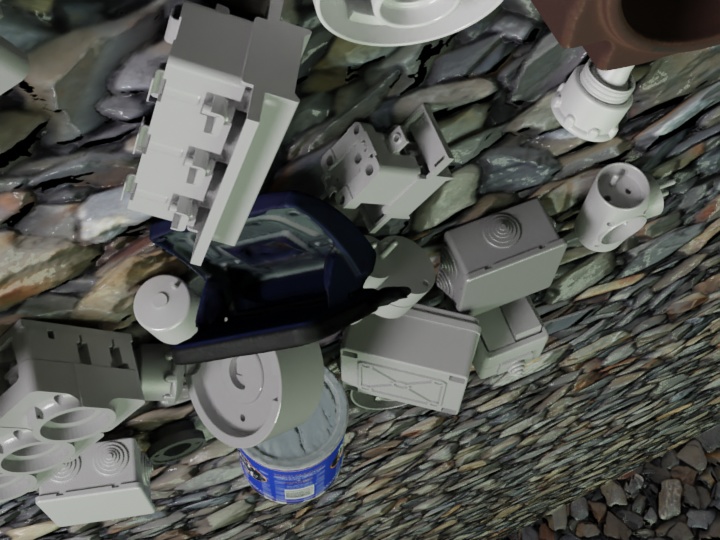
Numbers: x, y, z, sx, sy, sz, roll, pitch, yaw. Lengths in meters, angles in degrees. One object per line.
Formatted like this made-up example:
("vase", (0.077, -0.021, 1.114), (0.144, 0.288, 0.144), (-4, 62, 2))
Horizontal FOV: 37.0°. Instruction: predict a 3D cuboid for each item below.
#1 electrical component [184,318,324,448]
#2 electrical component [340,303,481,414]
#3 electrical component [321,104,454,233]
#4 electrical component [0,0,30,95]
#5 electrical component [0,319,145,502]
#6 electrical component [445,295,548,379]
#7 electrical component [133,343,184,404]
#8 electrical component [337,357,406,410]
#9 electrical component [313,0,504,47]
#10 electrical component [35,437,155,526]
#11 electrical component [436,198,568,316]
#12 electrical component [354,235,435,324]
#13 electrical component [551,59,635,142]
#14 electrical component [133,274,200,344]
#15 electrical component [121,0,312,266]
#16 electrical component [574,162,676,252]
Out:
("electrical component", (-0.074, 0.073, 0.799), (0.060, 0.108, 0.108), (-9, 154, -46))
("electrical component", (0.041, 0.072, 0.910), (0.109, 0.056, 0.108), (13, 157, 6))
("electrical component", (0.014, -0.062, 0.662), (0.064, 0.042, 0.081), (2, 146, -42))
("electrical component", (-0.183, -0.081, 0.407), (0.089, 0.050, 0.056), (-29, 158, 13))
("electrical component", (-0.232, 0.103, 0.749), (0.150, 0.061, 0.089), (-38, 148, 31))
("electrical component", (0.123, 0.048, 0.950), (0.062, 0.096, 0.061), (-20, 157, -9))
("electrical component", (-0.163, 0.075, 0.797), (0.062, 0.048, 0.048), (2, 151, -16))
("electrical component", (0.029, 0.088, 1.021), (0.099, 0.064, 0.099), (-11, 146, -8))
("electrical component", (0.022, -0.146, 0.481), (0.099, 0.064, 0.099), (-9, 162, -3))
("electrical component", (-0.232, 0.186, 0.947), (0.100, 0.048, 0.099), (-7, 154, -5))
("electrical component", (0.112, -0.009, 0.873), (0.100, 0.048, 0.099), (-20, 158, -9))
("electrical component", (0.000, 0.000, 0.774), (0.138, 0.052, 0.073), (-5, 151, -38))
("electrical component", (0.154, -0.115, 0.681), (0.048, 0.048, 0.062), (-10, 148, -30))
("electrical component", (-0.125, 0.032, 0.736), (0.040, 0.040, 0.078), (-24, 158, 1))
("electrical component", (-0.073, -0.069, 0.520), (0.063, 0.078, 0.121), (15, 146, -13))
("electrical component", (0.222, -0.056, 0.882), (0.079, 0.044, 0.077), (-19, 158, -11))
